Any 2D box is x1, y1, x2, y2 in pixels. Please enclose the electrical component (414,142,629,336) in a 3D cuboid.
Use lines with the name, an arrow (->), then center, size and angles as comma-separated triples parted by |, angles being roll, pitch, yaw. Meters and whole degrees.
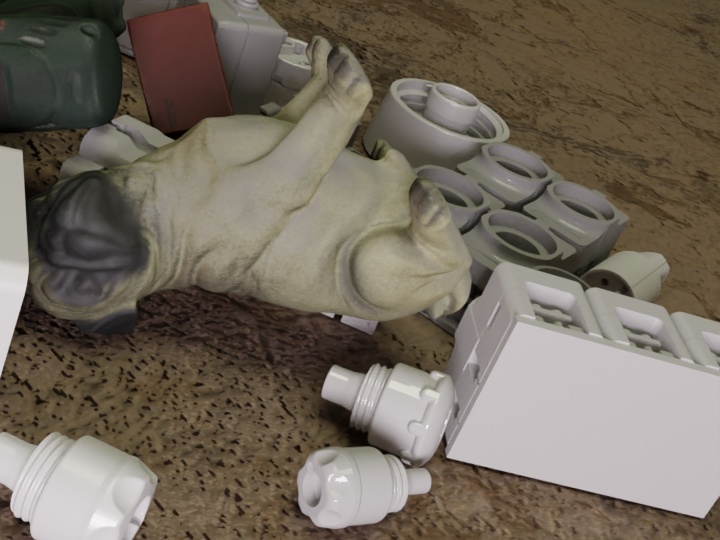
electrical component -> 0.094, -0.024, 0.712 | 0.105, 0.060, 0.186 | 35, 31, 21

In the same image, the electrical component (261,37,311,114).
electrical component -> -0.055, -0.145, 0.823 | 0.055, 0.047, 0.055 | 17, 30, -10

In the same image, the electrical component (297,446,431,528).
electrical component -> 0.005, 0.095, 0.478 | 0.061, 0.035, 0.035 | 4, 34, -35

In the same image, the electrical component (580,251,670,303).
electrical component -> 0.181, 0.010, 0.732 | 0.043, 0.043, 0.081 | 35, 31, 21

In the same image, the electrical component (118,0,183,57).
electrical component -> -0.159, -0.214, 0.814 | 0.062, 0.096, 0.061 | 23, 29, 1

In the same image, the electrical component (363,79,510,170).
electrical component -> 0.063, -0.108, 0.829 | 0.108, 0.060, 0.108 | 17, 29, -10

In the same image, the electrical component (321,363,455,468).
electrical component -> 0.013, 0.065, 0.525 | 0.062, 0.048, 0.048 | 20, 28, 10

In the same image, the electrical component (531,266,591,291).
electrical component -> 0.103, 0.036, 0.612 | 0.044, 0.065, 0.044 | 17, 30, -10

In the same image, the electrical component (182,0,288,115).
electrical component -> -0.098, -0.152, 0.753 | 0.061, 0.096, 0.061 | 0, 35, -35

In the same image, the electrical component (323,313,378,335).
electrical component -> 0.000, 0.000, 0.623 | 0.066, 0.048, 0.055 | 24, 37, 2

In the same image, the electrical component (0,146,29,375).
electrical component -> -0.183, -0.003, 0.467 | 0.057, 0.078, 0.113 | 11, 31, -26

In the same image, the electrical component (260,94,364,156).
electrical component -> -0.050, -0.066, 0.678 | 0.079, 0.063, 0.121 | 31, 30, 15

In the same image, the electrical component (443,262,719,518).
electrical component -> 0.126, 0.062, 0.561 | 0.150, 0.089, 0.061 | 15, 30, -13

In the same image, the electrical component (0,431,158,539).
electrical component -> -0.113, 0.082, 0.409 | 0.062, 0.043, 0.043 | 24, 29, 5

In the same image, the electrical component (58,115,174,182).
electrical component -> -0.123, -0.049, 0.605 | 0.057, 0.058, 0.078 | 26, 29, 12
